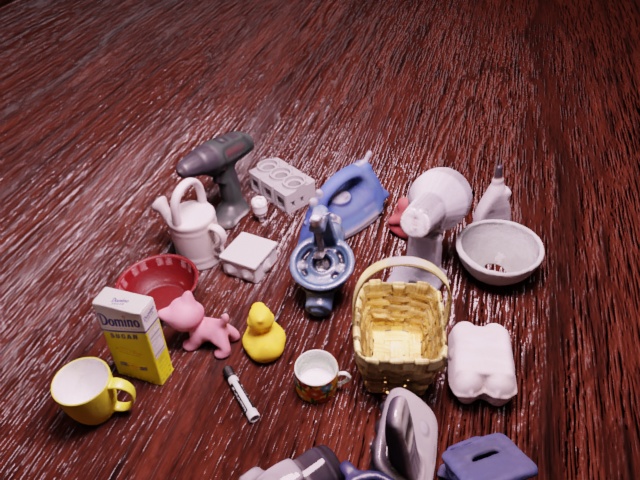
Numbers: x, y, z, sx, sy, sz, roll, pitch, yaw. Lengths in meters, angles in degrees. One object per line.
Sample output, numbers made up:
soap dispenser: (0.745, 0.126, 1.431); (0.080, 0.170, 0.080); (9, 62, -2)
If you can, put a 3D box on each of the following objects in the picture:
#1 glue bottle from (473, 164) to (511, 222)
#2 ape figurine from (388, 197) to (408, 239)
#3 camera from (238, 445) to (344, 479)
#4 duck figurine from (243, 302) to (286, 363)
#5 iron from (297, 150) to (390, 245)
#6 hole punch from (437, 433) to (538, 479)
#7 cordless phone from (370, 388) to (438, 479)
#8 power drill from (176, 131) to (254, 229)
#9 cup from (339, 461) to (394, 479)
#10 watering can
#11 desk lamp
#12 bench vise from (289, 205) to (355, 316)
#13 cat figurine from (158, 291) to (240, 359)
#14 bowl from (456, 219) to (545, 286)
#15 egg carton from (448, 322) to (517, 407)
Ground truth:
glue bottle: (0.364, -0.082, 1.191); (0.078, 0.173, 0.037); (-9, 40, -5)
ape figurine: (0.184, -0.053, 1.235); (0.078, 0.092, 0.076); (-10, 40, -7)
camera: (-0.025, 0.346, 0.771); (0.137, 0.101, 0.142); (-28, 45, -25)
duck figurine: (-0.102, 0.157, 1.013); (0.077, 0.086, 0.104); (-10, 40, -7)
iron: (0.038, -0.087, 1.248); (0.118, 0.142, 0.259); (29, 50, 33)
hole punch: (0.228, 0.317, 0.793); (0.109, 0.091, 0.101); (-15, 41, -12)
cordless phone: (0.120, 0.257, 0.800); (0.094, 0.185, 0.147); (5, 41, 11)
power drill: (-0.221, -0.133, 1.271); (0.075, 0.209, 0.230); (16, 44, 22)
cup: (0.060, 0.358, 0.755); (0.092, 0.095, 0.117); (-23, 44, -21)
watering can: (-0.269, -0.040, 1.176); (0.172, 0.194, 0.101); (4, 41, 9)
desk lamp: (0.201, -0.007, 1.084); (0.117, 0.214, 0.203); (17, 44, 23)
bench vise: (-0.002, 0.005, 1.081); (0.121, 0.220, 0.207); (-7, 40, -3)
cat figurine: (-0.215, 0.143, 1.015); (0.127, 0.118, 0.067); (7, 41, 13)
bowl: (0.349, 0.036, 1.129); (0.167, 0.075, 0.167); (-2, 40, 2)
egg carton: (0.264, 0.201, 0.945); (0.107, 0.069, 0.150); (2, 40, 7)
